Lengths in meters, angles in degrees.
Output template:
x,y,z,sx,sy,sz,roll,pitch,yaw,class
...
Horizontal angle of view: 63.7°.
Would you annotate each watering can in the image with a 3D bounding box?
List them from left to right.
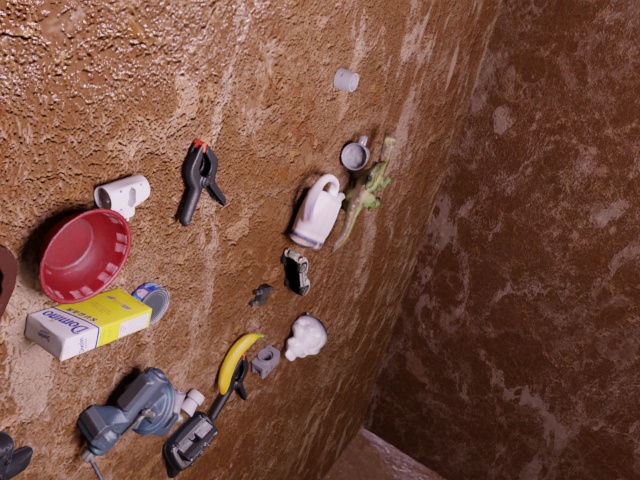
x,y,z,sx,sy,sz,roll,pitch,yaw,class
0.005,-0.076,1.507,0.224,0.104,0.346,-66,167,1,watering can

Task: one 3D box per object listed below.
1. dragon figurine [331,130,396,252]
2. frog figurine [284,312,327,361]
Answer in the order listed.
x,y,z,sx,sy,sz,roll,pitch,yaw,class
0.139,-0.162,1.606,0.239,0.122,0.416,89,26,-71,dragon figurine
-0.057,0.341,1.772,0.162,0.122,0.135,-38,113,-32,frog figurine
